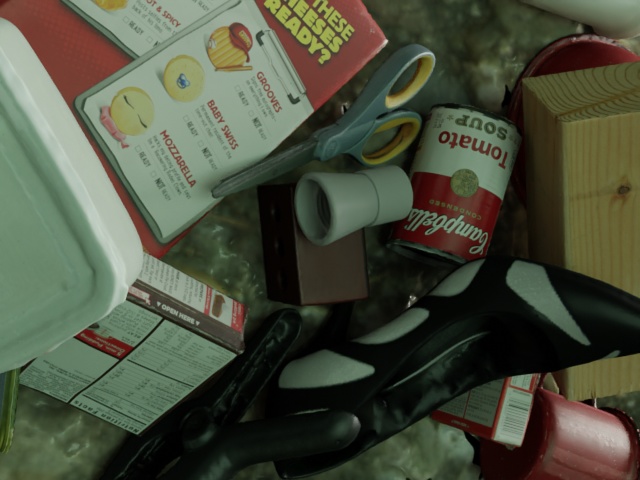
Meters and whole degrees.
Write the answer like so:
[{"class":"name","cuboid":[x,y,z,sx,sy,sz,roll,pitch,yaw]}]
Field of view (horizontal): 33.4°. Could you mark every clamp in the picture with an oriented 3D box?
[{"class":"clamp","cuboid":[-0.063,0.111,0.645,0.171,0.120,0.039,-26,121,6]}]

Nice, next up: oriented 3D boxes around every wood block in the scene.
[{"class":"wood block","cuboid":[0.195,-0.005,0.724,0.091,0.090,0.206,-9,117,-3]}]

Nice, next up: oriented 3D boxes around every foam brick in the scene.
[{"class":"foam brick","cuboid":[-0.005,0.001,0.685,0.051,0.053,0.078,-8,96,-27]}]

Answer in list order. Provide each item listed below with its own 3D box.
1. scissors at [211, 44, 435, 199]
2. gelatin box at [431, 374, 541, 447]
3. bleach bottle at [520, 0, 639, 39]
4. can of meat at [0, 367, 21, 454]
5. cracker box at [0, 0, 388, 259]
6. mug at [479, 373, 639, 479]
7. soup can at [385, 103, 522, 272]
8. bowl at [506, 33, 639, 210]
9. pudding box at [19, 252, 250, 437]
[{"class":"scissors","cuboid":[0.014,-0.075,0.648,0.201,0.016,0.096,-13,133,-56]},{"class":"gelatin box","cuboid":[0.119,0.092,0.745,0.030,0.073,0.089,19,84,-29]},{"class":"bleach bottle","cuboid":[0.125,-0.214,0.734,0.250,0.068,0.102,8,89,-25]},{"class":"can of meat","cuboid":[-0.210,0.063,0.581,0.083,0.058,0.102,6,91,-26]},{"class":"cracker box","cuboid":[-0.089,-0.111,0.624,0.213,0.072,0.164,-46,113,-19]},{"class":"mug","cuboid":[0.172,0.143,0.771,0.081,0.093,0.117,22,69,-22]},{"class":"soup can","cuboid":[0.092,-0.034,0.725,0.068,0.069,0.102,22,83,-27]},{"class":"bowl","cuboid":[0.218,-0.076,0.795,0.161,0.055,0.162,-2,94,-27]},{"class":"pudding box","cuboid":[-0.109,0.059,0.606,0.090,0.114,0.039,30,41,-27]}]
